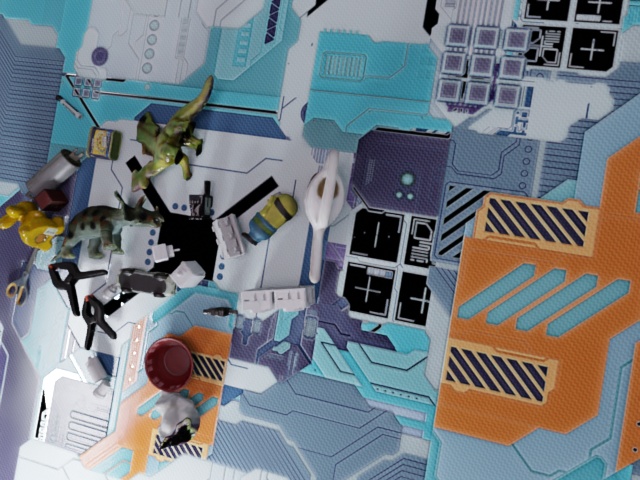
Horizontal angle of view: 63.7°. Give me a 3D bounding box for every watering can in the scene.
[{"bbox_3d":[0.004,-0.069,1.378,0.104,0.224,0.347,10,91,-4],"label":"watering can"}]

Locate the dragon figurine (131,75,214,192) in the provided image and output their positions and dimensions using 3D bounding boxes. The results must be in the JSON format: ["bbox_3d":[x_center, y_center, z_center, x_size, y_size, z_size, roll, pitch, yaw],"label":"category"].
[{"bbox_3d":[-0.473,-0.328,1.571,0.244,0.121,0.410,21,91,22],"label":"dragon figurine"}]

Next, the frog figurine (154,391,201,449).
[{"bbox_3d":[-0.429,0.520,1.525,0.136,0.122,0.162,-58,41,14],"label":"frog figurine"}]
